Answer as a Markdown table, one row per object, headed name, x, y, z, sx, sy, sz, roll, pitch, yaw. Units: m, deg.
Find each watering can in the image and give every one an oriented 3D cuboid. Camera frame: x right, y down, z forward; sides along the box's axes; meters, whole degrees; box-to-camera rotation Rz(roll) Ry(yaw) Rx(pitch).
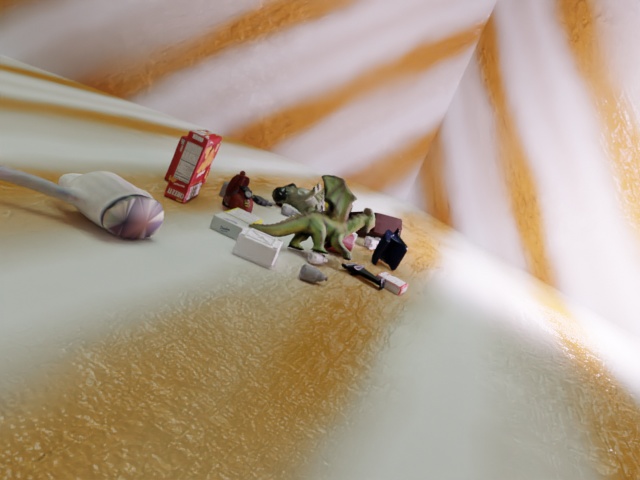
| name | x | y | z | sx | sy | sz | roll | pitch | yaw |
| --- | --- | --- | --- | --- | --- | --- | --- | --- | --- |
| watering can | -0.480 | -0.087 | 1.090 | 0.226 | 0.103 | 0.348 | 30 | 14 | 26 |

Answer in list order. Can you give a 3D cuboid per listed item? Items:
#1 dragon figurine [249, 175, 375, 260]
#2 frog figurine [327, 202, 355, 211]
| name | x | y | z | sx | sy | sz | roll | pitch | yaw |
| --- | --- | --- | --- | --- | --- | --- | --- | --- | --- |
| dragon figurine | 0.005 | -0.077 | 1.530 | 0.408 | 0.244 | 0.122 | 20 | -7 | -30 |
| frog figurine | 0.091 | -0.156 | 2.264 | 0.122 | 0.134 | 0.163 | -4 | 32 | 4 |
